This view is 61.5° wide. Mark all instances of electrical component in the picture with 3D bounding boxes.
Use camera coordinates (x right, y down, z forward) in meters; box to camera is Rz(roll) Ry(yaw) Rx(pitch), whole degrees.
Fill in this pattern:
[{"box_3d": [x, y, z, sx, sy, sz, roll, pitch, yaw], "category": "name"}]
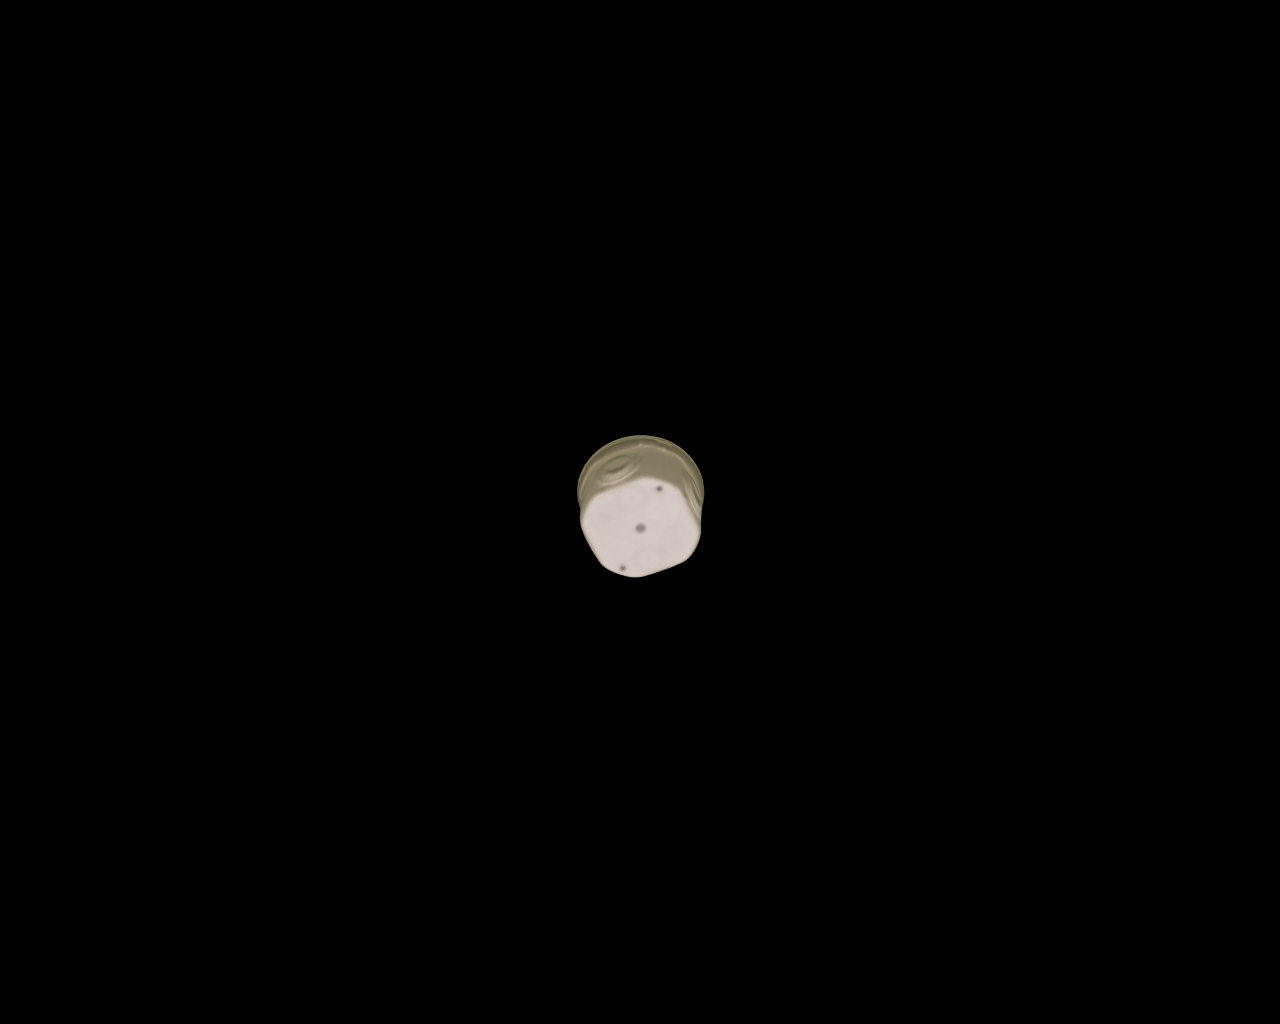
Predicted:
[{"box_3d": [0.001, -0.003, 0.650, 0.080, 0.080, 0.051, 0, 30, 0], "category": "electrical component"}]
